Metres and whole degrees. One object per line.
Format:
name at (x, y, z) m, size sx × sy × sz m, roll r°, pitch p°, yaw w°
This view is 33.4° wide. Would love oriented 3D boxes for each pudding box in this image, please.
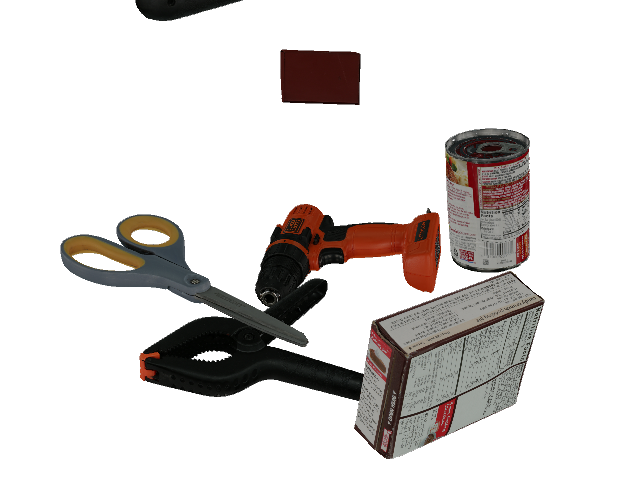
pudding box at (0.079, 0.077, 0.660) m, size 0.113 × 0.090 × 0.039 m, roll -19°, pitch 42°, yaw -31°

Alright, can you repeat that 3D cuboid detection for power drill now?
power drill at (0.032, 0.017, 1.155) m, size 0.188 × 0.057 × 0.184 m, roll 2°, pitch 31°, yaw 12°

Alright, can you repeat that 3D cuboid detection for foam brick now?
foam brick at (-0.001, -0.163, 1.066) m, size 0.078 × 0.051 × 0.053 m, roll 1°, pitch 12°, yaw -4°

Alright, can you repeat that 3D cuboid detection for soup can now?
soup can at (0.139, -0.033, 0.879) m, size 0.068 × 0.102 × 0.068 m, roll -5°, pitch 26°, yaw 2°

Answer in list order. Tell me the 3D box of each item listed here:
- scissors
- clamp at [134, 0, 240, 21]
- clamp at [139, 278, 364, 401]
scissors at (-0.084, 0.022, 0.741) m, size 0.202 × 0.016 × 0.096 m, roll 14°, pitch 33°, yaw 18°
clamp at (-0.013, -0.140, 0.525) m, size 0.171 × 0.039 × 0.120 m, roll -1°, pitch 41°, yaw 3°
clamp at (-0.058, 0.106, 0.981) m, size 0.209 × 0.036 × 0.165 m, roll -12°, pitch 37°, yaw -21°
